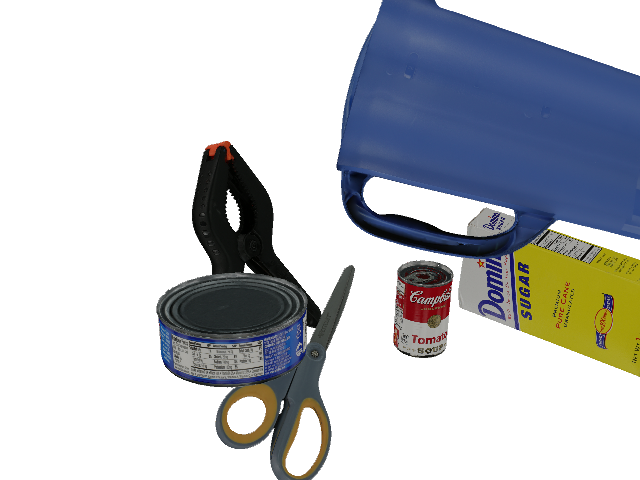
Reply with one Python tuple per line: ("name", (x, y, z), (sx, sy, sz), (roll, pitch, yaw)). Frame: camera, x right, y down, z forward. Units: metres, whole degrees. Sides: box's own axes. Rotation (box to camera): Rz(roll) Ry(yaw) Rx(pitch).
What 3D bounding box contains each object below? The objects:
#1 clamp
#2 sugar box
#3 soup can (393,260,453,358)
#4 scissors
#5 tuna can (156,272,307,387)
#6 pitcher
("clamp", (-0.068, 0.010, 1.021), (0.036, 0.210, 0.164), (-8, 0, 41))
("sugar box", (0.209, 0.043, 0.934), (0.176, 0.093, 0.048), (18, 35, 25))
("soup can", (0.125, 0.085, 1.315), (0.068, 0.102, 0.068), (2, 24, -1))
("scissors", (-0.025, 0.092, 0.827), (0.096, 0.201, 0.016), (13, -37, -10))
("tuna can", (-0.050, 0.050, 0.611), (0.086, 0.034, 0.086), (-1, 21, 0))
("pitcher", (0.135, -0.072, 0.759), (0.243, 0.145, 0.149), (17, -43, 2))
